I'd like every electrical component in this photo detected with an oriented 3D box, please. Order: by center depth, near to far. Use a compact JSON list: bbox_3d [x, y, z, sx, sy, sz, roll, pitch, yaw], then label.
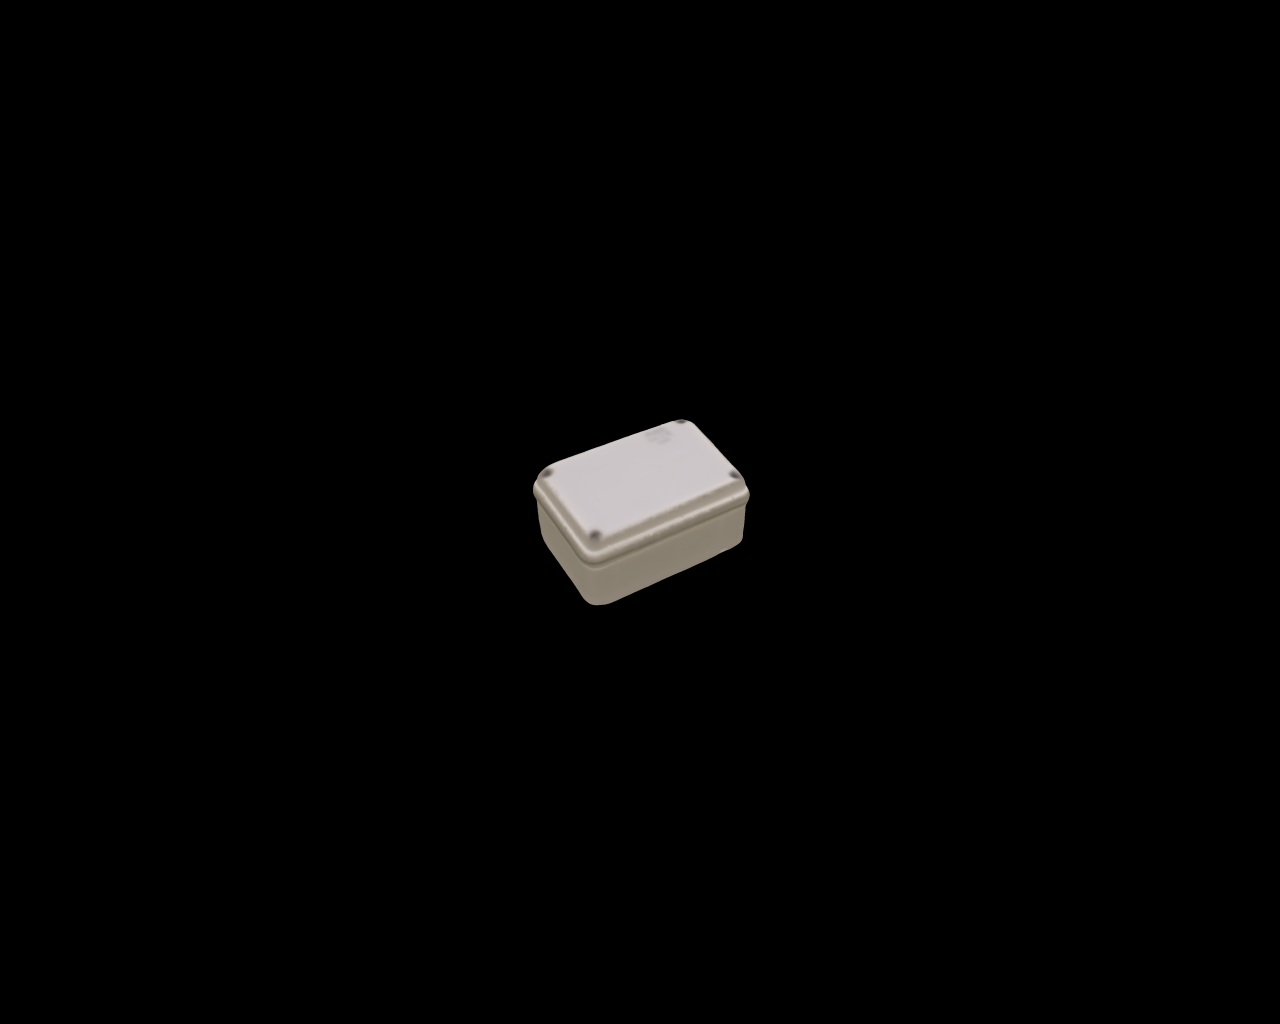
[{"bbox_3d":[0.001,-0.003,0.650,0.113,0.057,0.078,-22,49,-21],"label":"electrical component"}]
